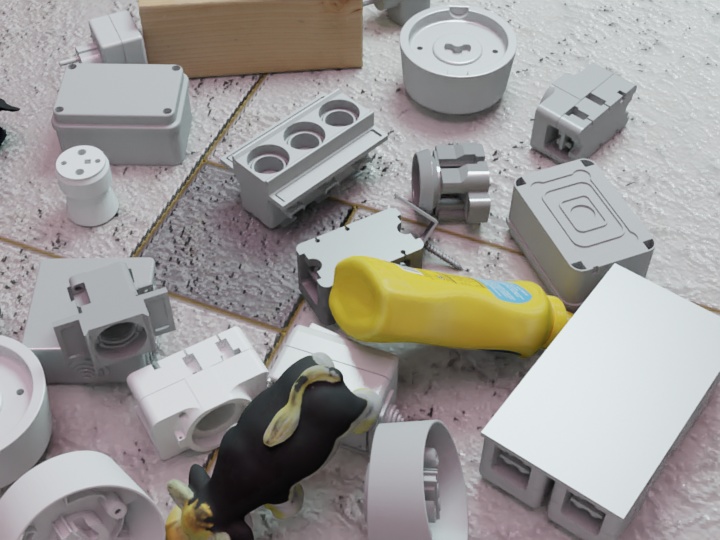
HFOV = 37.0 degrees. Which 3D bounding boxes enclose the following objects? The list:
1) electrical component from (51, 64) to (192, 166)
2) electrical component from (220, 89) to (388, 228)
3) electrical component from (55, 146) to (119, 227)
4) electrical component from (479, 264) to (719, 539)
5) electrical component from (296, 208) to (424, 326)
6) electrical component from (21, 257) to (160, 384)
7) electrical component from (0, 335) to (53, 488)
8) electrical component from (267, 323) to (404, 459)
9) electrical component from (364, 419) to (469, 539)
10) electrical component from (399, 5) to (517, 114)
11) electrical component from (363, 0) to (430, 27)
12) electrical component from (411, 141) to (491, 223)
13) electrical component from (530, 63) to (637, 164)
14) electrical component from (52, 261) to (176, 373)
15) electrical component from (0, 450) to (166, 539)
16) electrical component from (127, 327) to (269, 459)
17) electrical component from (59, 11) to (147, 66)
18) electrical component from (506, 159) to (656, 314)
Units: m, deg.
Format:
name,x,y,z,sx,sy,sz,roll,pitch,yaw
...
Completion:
name,x,y,z,sx,sy,sz,roll,pitch,yaw
electrical component,-0.212,-0.141,0.965,0.113,0.057,0.078,1,49,0
electrical component,-0.047,-0.094,0.922,0.121,0.063,0.079,-37,59,-28
electrical component,-0.230,-0.071,0.906,0.045,0.055,0.045,0,49,0
electrical component,0.178,0.094,0.762,0.105,0.060,0.186,30,55,23
electrical component,0.000,0.000,0.846,0.089,0.055,0.050,-22,53,-18
electrical component,-0.201,0.039,0.816,0.100,0.048,0.099,-1,49,-1
electrical component,-0.268,0.105,0.751,0.108,0.060,0.108,0,49,0
electrical component,-0.011,0.086,0.768,0.096,0.061,0.061,16,51,13
electrical component,0.037,0.146,0.696,0.064,0.099,0.099,1,49,9
electrical component,0.090,-0.192,1.008,0.108,0.060,0.108,0,49,0
electrical component,0.034,-0.283,1.076,0.079,0.077,0.044,-20,53,-17
electrical component,0.075,-0.074,0.910,0.057,0.058,0.078,-2,49,-5
electrical component,0.198,-0.141,0.972,0.056,0.050,0.089,35,58,26
electrical component,-0.176,0.031,0.762,0.081,0.042,0.063,-18,48,-16
electrical component,-0.179,0.166,0.678,0.099,0.099,0.064,-30,49,-23
electrical component,-0.112,0.091,0.770,0.089,0.050,0.055,-24,53,-19
electrical component,-0.242,-0.195,1.006,0.077,0.065,0.047,-19,52,-16
electrical component,0.176,-0.027,0.869,0.078,0.057,0.113,-16,51,-14
